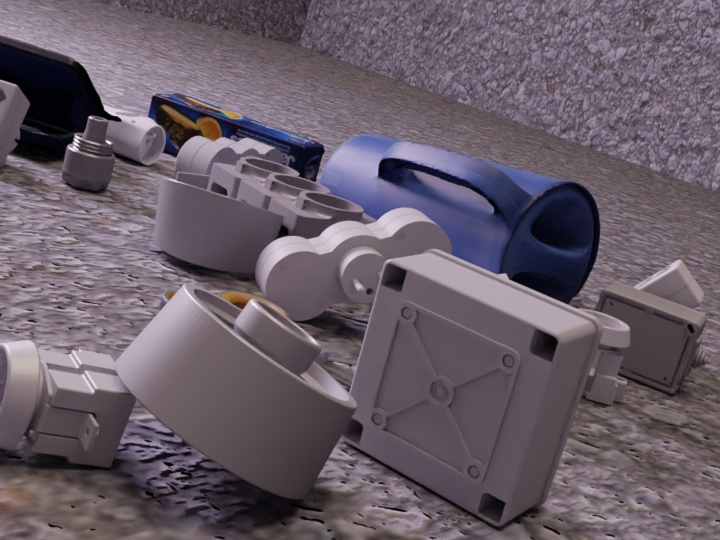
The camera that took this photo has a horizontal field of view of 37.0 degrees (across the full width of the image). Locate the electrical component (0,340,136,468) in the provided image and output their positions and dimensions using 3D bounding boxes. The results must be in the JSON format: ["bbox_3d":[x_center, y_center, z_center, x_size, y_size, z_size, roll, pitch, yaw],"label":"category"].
[{"bbox_3d":[-0.137,0.058,0.478,0.055,0.048,0.066,16,12,-34],"label":"electrical component"}]

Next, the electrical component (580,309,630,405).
[{"bbox_3d":[0.167,0.061,0.781,0.066,0.055,0.048,15,14,-3],"label":"electrical component"}]

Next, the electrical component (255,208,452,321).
[{"bbox_3d":[0.000,0.000,0.758,0.138,0.052,0.073,-15,22,-12],"label":"electrical component"}]

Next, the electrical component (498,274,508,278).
[{"bbox_3d":[0.089,0.048,0.722,0.064,0.081,0.042,-6,14,2],"label":"electrical component"}]

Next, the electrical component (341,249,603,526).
[{"bbox_3d":[0.056,0.058,0.561,0.109,0.108,0.056,25,19,30],"label":"electrical component"}]

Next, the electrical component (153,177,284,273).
[{"bbox_3d":[-0.111,-0.038,0.833,0.099,0.064,0.099,15,14,-4],"label":"electrical component"}]

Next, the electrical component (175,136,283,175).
[{"bbox_3d":[-0.116,-0.099,1.086,0.074,0.052,0.138,23,15,24],"label":"electrical component"}]

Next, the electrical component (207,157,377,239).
[{"bbox_3d":[-0.060,-0.045,0.924,0.089,0.061,0.150,5,18,-39],"label":"electrical component"}]

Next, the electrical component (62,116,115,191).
[{"bbox_3d":[-0.237,-0.104,0.950,0.043,0.062,0.043,15,14,-4],"label":"electrical component"}]

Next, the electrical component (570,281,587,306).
[{"bbox_3d":[0.182,0.001,1.039,0.080,0.051,0.080,15,14,-4],"label":"electrical component"}]

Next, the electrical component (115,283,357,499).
[{"bbox_3d":[-0.051,0.049,0.499,0.108,0.060,0.108,36,1,-1],"label":"electrical component"}]

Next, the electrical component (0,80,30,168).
[{"bbox_3d":[-0.324,-0.125,0.947,0.047,0.065,0.076,17,-14,5],"label":"electrical component"}]

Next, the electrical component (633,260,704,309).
[{"bbox_3d":[0.259,0.046,0.923,0.075,0.083,0.047,57,22,4],"label":"electrical component"}]

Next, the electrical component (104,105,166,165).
[{"bbox_3d":[-0.239,-0.144,1.140,0.077,0.043,0.079,22,15,21],"label":"electrical component"}]

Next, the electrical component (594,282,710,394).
[{"bbox_3d":[0.236,0.055,0.869,0.096,0.061,0.061,22,15,21],"label":"electrical component"}]
